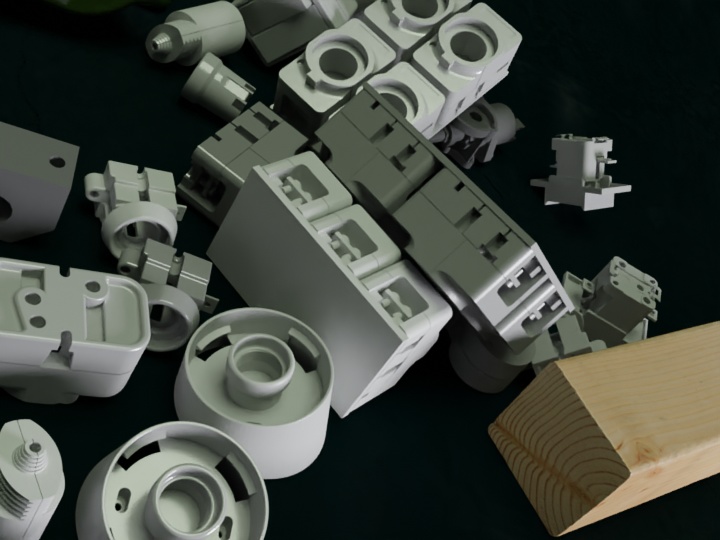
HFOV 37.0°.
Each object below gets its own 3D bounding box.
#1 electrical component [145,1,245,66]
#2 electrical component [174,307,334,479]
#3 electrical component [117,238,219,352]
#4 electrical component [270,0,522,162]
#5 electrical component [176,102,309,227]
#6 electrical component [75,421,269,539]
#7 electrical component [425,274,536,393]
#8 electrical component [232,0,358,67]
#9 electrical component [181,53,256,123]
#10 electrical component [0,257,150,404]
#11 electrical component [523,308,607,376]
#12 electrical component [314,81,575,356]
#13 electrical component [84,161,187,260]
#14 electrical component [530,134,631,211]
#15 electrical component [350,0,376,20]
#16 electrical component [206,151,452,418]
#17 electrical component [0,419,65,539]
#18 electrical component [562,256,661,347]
[{"bbox_3d":[-0.134,-0.185,0.855,0.043,0.043,0.081,46,42,13],"label":"electrical component"},{"bbox_3d":[-0.064,0.074,0.658,0.099,0.064,0.099,9,46,-9],"label":"electrical component"},{"bbox_3d":[-0.122,0.018,0.669,0.066,0.048,0.055,22,35,-16],"label":"electrical component"},{"bbox_3d":[0.032,-0.163,0.878,0.105,0.060,0.186,44,65,11],"label":"electrical component"},{"bbox_3d":[-0.081,-0.073,0.778,0.056,0.050,0.089,38,41,3],"label":"electrical component"},{"bbox_3d":[-0.100,0.131,0.579,0.099,0.064,0.099,12,59,-22],"label":"electrical component"},{"bbox_3d":[0.095,0.014,0.796,0.052,0.073,0.138,9,47,-27],"label":"electrical component"},{"bbox_3d":[-0.062,-0.215,0.899,0.061,0.096,0.061,56,35,-22],"label":"electrical component"},{"bbox_3d":[-0.109,-0.139,0.832,0.046,0.040,0.040,34,40,-10],"label":"electrical component"},{"bbox_3d":[-0.173,0.036,0.604,0.095,0.059,0.053,10,47,-27],"label":"electrical component"},{"bbox_3d":[0.148,0.055,0.808,0.055,0.066,0.048,-98,166,-47],"label":"electrical component"},{"bbox_3d":[0.053,-0.033,0.741,0.186,0.060,0.105,49,1,34],"label":"electrical component"},{"bbox_3d":[-0.146,-0.036,0.704,0.066,0.048,0.055,10,39,-27],"label":"electrical component"},{"bbox_3d":[0.197,-0.088,0.960,0.042,0.063,0.081,-8,14,-40],"label":"electrical component"},{"bbox_3d":[-0.041,-0.261,0.945,0.108,0.108,0.060,47,48,13],"label":"electrical component"},{"bbox_3d":[-0.020,0.006,0.713,0.062,0.089,0.150,-25,68,-45],"label":"electrical component"},{"bbox_3d":[-0.168,0.107,0.524,0.043,0.081,0.043,19,43,-19],"label":"electrical component"},{"bbox_3d":[0.203,0.027,0.865,0.081,0.063,0.042,30,40,-6],"label":"electrical component"}]
